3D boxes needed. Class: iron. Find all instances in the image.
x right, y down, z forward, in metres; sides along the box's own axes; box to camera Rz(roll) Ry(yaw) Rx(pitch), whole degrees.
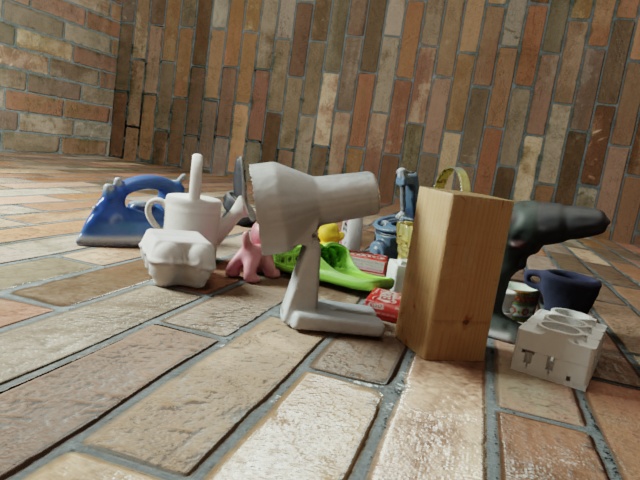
[{"bbox_3d":[-0.356,-0.066,1.127,0.118,0.141,0.259,14,10,31],"label":"iron"}]

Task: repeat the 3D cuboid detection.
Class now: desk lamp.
[{"bbox_3d":[-0.006,0.007,0.766,0.203,0.213,0.118,7,9,-8],"label":"desk lamp"}]

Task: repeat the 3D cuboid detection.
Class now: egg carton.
[{"bbox_3d":[-0.225,0.026,0.903,0.107,0.069,0.150,4,10,-26],"label":"egg carton"}]

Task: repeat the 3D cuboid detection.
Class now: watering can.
[{"bbox_3d":[-0.220,-0.057,1.033,0.173,0.194,0.100,3,11,-32],"label":"watering can"}]

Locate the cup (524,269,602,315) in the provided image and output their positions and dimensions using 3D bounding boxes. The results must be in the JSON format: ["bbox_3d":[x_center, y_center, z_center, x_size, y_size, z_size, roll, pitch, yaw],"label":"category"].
[{"bbox_3d":[0.386,0.099,0.932,0.117,0.095,0.092,12,10,23],"label":"cup"}]

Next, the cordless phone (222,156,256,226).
[{"bbox_3d":[-0.213,-0.137,1.573,0.094,0.185,0.147,8,9,-4],"label":"cordless phone"}]

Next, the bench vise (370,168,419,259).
[{"bbox_3d":[0.206,-0.057,1.345,0.121,0.220,0.208,14,11,32],"label":"bench vise"}]

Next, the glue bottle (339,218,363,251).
[{"bbox_3d":[0.080,-0.055,1.367,0.037,0.173,0.078,5,9,-18],"label":"glue bottle"}]

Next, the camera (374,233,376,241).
[{"bbox_3d":[0.196,-0.014,1.453,0.137,0.101,0.142,1,11,-39],"label":"camera"}]

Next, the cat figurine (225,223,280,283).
[{"bbox_3d":[-0.102,0.005,0.993,0.067,0.118,0.128,12,10,23],"label":"cat figurine"}]

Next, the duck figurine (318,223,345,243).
[{"bbox_3d":[0.011,0.004,1.210,0.105,0.086,0.077,1,11,-38],"label":"duck figurine"}]

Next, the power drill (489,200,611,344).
[{"bbox_3d":[0.283,0.040,0.844,0.228,0.208,0.076,13,10,26],"label":"power drill"}]
